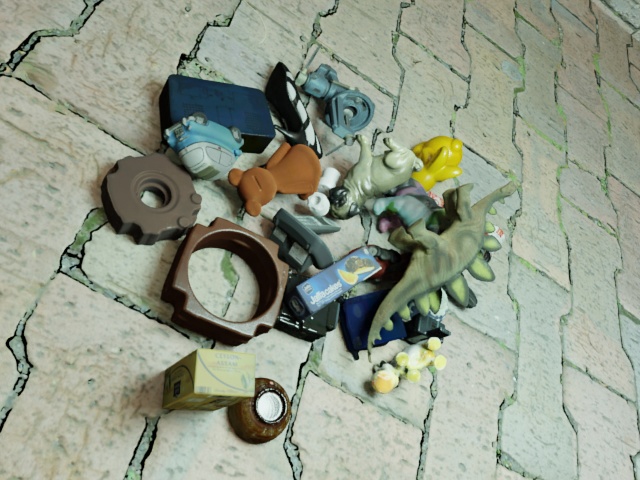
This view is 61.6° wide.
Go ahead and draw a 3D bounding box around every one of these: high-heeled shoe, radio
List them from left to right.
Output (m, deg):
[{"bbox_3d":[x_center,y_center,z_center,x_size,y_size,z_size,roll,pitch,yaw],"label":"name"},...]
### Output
[{"bbox_3d":[-0.216,-0.260,1.124,0.229,0.073,0.131,0,66,-35],"label":"radio"},{"bbox_3d":[-0.050,-0.301,1.251,0.145,0.086,0.249,24,52,-36],"label":"high-heeled shoe"}]

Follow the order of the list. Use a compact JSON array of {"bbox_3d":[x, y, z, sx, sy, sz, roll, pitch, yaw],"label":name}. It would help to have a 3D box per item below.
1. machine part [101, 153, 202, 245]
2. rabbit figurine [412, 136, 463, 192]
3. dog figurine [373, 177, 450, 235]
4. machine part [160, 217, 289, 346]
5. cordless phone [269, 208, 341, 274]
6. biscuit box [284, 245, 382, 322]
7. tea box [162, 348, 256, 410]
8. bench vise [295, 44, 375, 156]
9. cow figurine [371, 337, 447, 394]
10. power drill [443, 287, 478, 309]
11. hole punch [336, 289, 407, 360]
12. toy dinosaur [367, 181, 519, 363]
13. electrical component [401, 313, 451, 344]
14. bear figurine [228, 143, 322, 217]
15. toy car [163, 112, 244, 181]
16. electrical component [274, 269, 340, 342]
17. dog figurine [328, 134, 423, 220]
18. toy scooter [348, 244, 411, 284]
[{"bbox_3d":[-0.307,-0.078,0.984,0.179,0.056,0.179,14,60,-25],"label":"machine part"},{"bbox_3d":[0.293,-0.178,1.373,0.173,0.162,0.121,-44,107,-21],"label":"rabbit figurine"},{"bbox_3d":[0.244,-0.072,1.229,0.219,0.108,0.191,8,53,21],"label":"dog figurine"},{"bbox_3d":[-0.170,0.076,0.976,0.201,0.087,0.201,26,54,-20],"label":"machine part"},{"bbox_3d":[-0.002,-0.003,1.111,0.147,0.088,0.184,39,27,32],"label":"cordless phone"},{"bbox_3d":[0.026,0.082,1.040,0.203,0.063,0.059,-29,83,-39],"label":"biscuit box"},{"bbox_3d":[-0.177,0.223,0.845,0.098,0.169,0.068,14,62,-29],"label":"tea box"},{"bbox_3d":[0.042,-0.316,1.275,0.223,0.129,0.241,30,39,-33],"label":"bench vise"},{"bbox_3d":[0.170,0.260,1.109,0.167,0.098,0.068,-21,84,-18],"label":"cow figurine"},{"bbox_3d":[0.323,0.027,1.306,0.232,0.086,0.207,35,75,-8],"label":"power drill"},{"bbox_3d":[0.106,0.166,1.109,0.116,0.092,0.142,-6,74,-31],"label":"hole punch"},{"bbox_3d":[0.237,0.042,1.079,0.471,0.105,0.198,-38,94,-9],"label":"toy dinosaur"},{"bbox_3d":[0.230,0.192,1.153,0.075,0.119,0.048,26,56,-17],"label":"electrical component"},{"bbox_3d":[-0.094,-0.119,1.121,0.196,0.132,0.120,-32,85,-21],"label":"bear figurine"},{"bbox_3d":[-0.215,-0.168,1.027,0.161,0.109,0.103,21,50,-60],"label":"toy car"},{"bbox_3d":[-0.027,0.133,1.057,0.134,0.058,0.115,22,59,-22],"label":"electrical component"},{"bbox_3d":[0.118,-0.117,1.181,0.121,0.173,0.190,41,66,-54],"label":"dog figurine"},{"bbox_3d":[0.154,0.047,1.166,0.184,0.135,0.075,14,62,-25],"label":"toy scooter"}]
